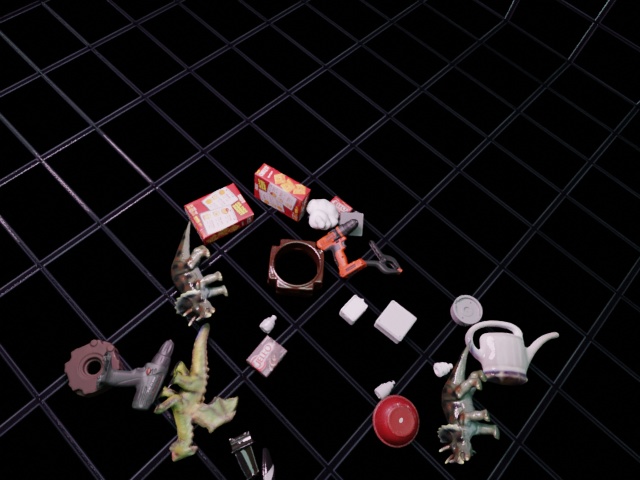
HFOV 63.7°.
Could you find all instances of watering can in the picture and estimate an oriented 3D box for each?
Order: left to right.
[{"bbox_3d":[0.685,0.399,1.810,0.347,0.102,0.229,6,62,-2],"label":"watering can"}]

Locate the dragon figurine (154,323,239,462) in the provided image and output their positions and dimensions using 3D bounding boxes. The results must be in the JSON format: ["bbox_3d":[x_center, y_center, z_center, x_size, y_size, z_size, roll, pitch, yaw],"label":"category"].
[{"bbox_3d":[-0.377,0.497,1.657,0.242,0.120,0.418,33,63,-8],"label":"dragon figurine"}]

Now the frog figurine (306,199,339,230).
[{"bbox_3d":[0.006,-0.099,1.968,0.122,0.159,0.138,-43,84,1],"label":"frog figurine"}]
